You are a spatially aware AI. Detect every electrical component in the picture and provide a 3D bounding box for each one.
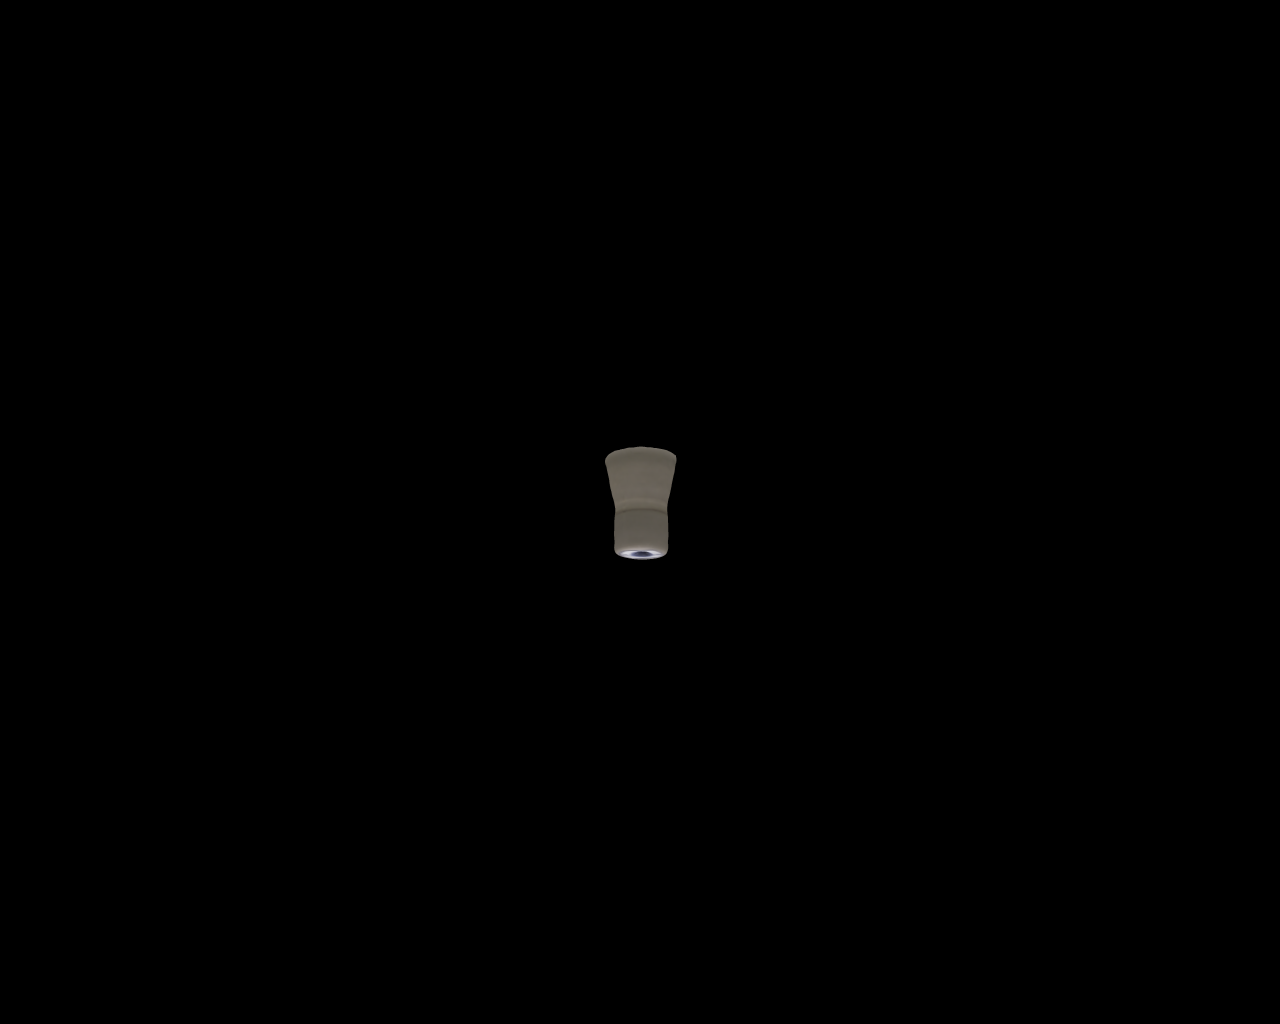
[{"bbox_3d":[0.001,-0.003,0.650,0.044,0.065,0.044,0,-15,0],"label":"electrical component"}]
